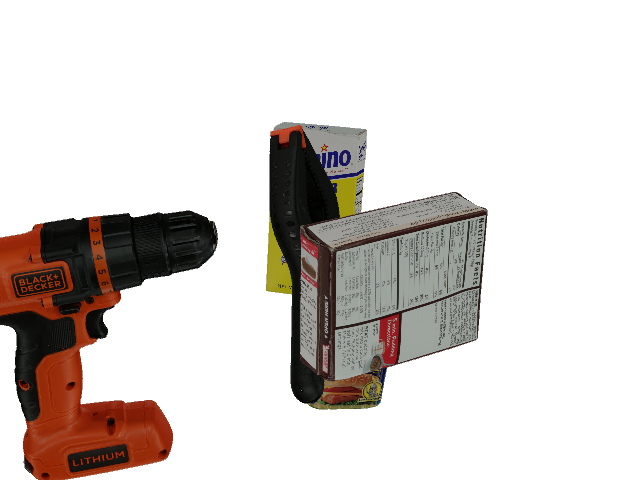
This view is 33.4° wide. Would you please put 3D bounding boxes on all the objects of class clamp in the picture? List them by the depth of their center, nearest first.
[{"bbox_3d":[0.000,0.011,0.867,0.036,0.210,0.164,-10,3,23],"label":"clamp"}]

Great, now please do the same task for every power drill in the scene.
[{"bbox_3d":[-0.154,0.071,0.743,0.184,0.188,0.057,-9,26,-5],"label":"power drill"}]

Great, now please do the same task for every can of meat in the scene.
[{"bbox_3d":[0.031,0.157,1.304,0.102,0.084,0.057,2,24,-15],"label":"can of meat"}]

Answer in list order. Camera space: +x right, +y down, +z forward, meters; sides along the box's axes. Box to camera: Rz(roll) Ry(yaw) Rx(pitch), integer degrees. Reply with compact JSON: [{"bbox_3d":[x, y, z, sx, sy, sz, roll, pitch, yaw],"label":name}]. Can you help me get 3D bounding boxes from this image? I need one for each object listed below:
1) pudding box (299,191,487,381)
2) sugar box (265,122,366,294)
[{"bbox_3d":[0.043,0.027,0.632,0.113,0.090,0.039,-14,27,-29],"label":"pudding box"},{"bbox_3d":[-0.005,-0.031,1.108,0.093,0.176,0.048,6,16,14],"label":"sugar box"}]
